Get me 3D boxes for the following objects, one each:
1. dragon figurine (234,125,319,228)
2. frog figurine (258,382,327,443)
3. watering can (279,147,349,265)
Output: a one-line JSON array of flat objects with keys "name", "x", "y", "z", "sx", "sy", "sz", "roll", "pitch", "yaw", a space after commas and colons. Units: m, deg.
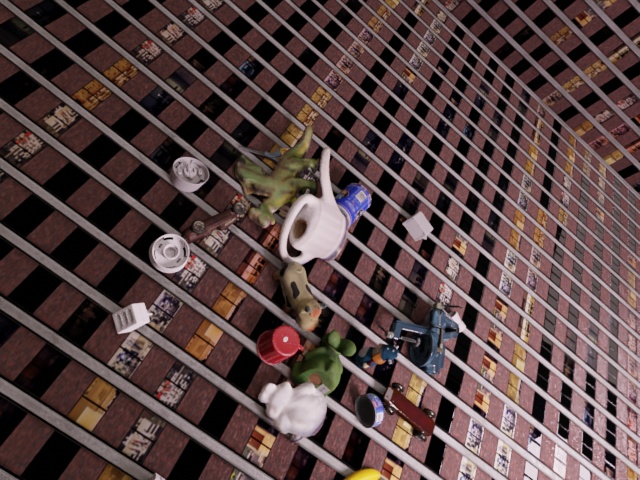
[{"name": "dragon figurine", "x": -0.136, "y": -0.207, "z": 1.562, "sx": 0.242, "sy": 0.120, "sz": 0.419, "roll": 12, "pitch": 58, "yaw": -20}, {"name": "frog figurine", "x": -0.065, "y": 0.402, "z": 1.263, "sx": 0.139, "sy": 0.122, "sz": 0.158, "roll": -45, "pitch": 107, "yaw": -22}, {"name": "watering can", "x": 0.005, "y": -0.075, "z": 1.496, "sx": 0.222, "sy": 0.105, "sz": 0.348, "roll": 28, "pitch": 87, "yaw": -46}]
